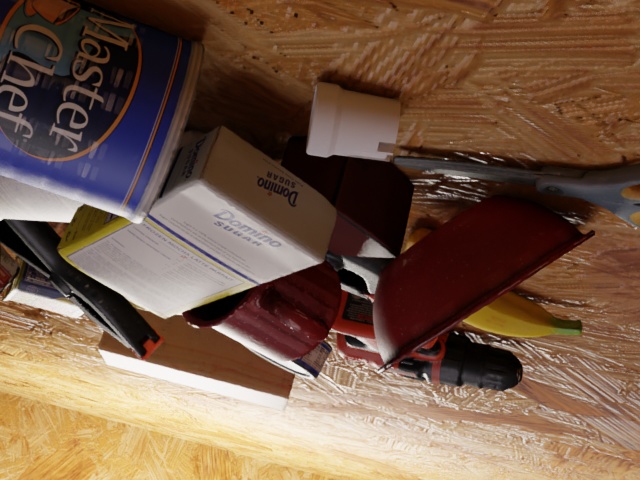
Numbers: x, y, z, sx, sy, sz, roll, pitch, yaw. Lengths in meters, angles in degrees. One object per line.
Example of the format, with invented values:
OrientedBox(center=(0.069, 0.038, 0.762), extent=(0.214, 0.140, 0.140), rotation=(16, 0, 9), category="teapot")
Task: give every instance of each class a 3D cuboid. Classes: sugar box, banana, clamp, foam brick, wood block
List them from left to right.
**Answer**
OrientedBox(center=(-0.229, 0.030, 0.967), extent=(0.210, 0.036, 0.165), rotation=(45, 162, -7), category="clamp")
OrientedBox(center=(-0.079, -0.005, 0.656), extent=(0.093, 0.048, 0.177), rotation=(35, 145, -28), category="sugar box")
OrientedBox(center=(-0.124, 0.112, 1.164), extent=(0.206, 0.090, 0.091), rotation=(15, 163, 1), category="wood block")
OrientedBox(center=(-0.005, 0.001, 0.807), extent=(0.120, 0.039, 0.171), rotation=(11, 157, 33), category="clamp")
OrientedBox(center=(0.016, -0.027, 0.676), extent=(0.051, 0.053, 0.078), rotation=(1, 157, 38), category="foam brick")
OrientedBox(center=(0.120, 0.037, 0.826), extent=(0.197, 0.037, 0.070), rotation=(26, 143, -36), category="banana")

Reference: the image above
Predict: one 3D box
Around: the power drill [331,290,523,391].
OrientedBox(center=(0.089, 0.090, 0.976), extent=(0.185, 0.057, 0.187), rotation=(9, 162, 17), category="power drill")

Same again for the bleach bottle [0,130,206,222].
OrientedBox(center=(-0.137, -0.043, 0.734), extent=(0.251, 0.068, 0.102), rotation=(6, 161, 17), category="bleach bottle")

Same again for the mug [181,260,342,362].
OrientedBox(center=(-0.033, 0.038, 0.740), extent=(0.081, 0.093, 0.117), rotation=(33, 178, -37), category="mug")

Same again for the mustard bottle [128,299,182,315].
OrientedBox(center=(-0.148, 0.031, 0.960), extent=(0.096, 0.058, 0.192), rotation=(32, 164, -17), category="mustard bottle")

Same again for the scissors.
OrientedBox(center=(0.151, -0.027, 0.630), extent=(0.202, 0.016, 0.096), rotation=(4, 160, 32), category="scissors")

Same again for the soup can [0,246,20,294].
OrientedBox(center=(-0.335, 0.010, 0.982), extent=(0.069, 0.068, 0.102), rotation=(-7, 126, 50), category="soup can")

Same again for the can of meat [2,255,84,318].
OrientedBox(center=(-0.287, 0.044, 1.138), extent=(0.083, 0.057, 0.102), rotation=(17, 163, -19), category="can of meat")

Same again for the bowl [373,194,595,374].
OrientedBox(center=(0.090, 0.019, 0.672), extent=(0.055, 0.162, 0.162), rotation=(56, 164, 8), category="bowl")

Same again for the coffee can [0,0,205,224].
OrientedBox(center=(-0.143, -0.079, 0.555), extent=(0.140, 0.103, 0.103), rotation=(19, 162, -15), category="coffee can")

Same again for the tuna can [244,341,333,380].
OrientedBox(center=(-0.033, 0.098, 1.006), extent=(0.086, 0.033, 0.086), rotation=(26, 167, 7), category="tuna can")
